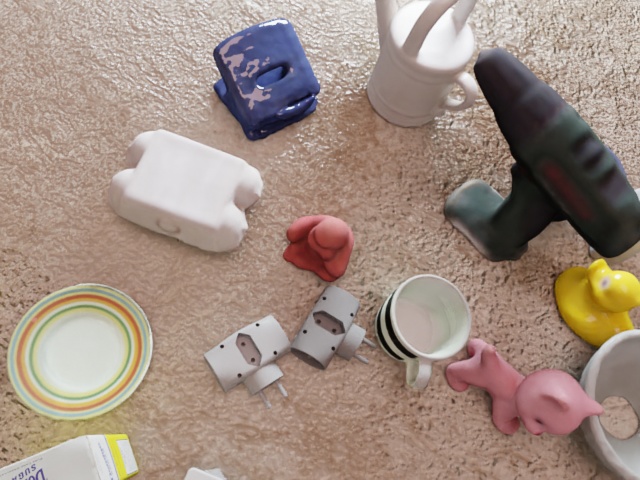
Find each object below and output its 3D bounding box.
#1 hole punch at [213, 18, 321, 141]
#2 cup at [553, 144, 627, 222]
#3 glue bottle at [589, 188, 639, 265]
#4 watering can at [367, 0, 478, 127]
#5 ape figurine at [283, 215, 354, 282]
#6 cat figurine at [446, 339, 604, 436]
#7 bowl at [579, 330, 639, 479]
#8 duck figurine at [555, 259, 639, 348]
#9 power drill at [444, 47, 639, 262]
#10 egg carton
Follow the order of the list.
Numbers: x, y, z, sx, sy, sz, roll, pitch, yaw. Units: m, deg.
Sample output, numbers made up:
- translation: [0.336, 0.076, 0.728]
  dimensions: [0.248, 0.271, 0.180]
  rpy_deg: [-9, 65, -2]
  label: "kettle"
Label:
- translation: [-0.058, -0.186, 0.663]
  dimensions: [0.109, 0.091, 0.101]
  rpy_deg: [-31, 78, -19]
  label: "hole punch"
- translation: [0.291, -0.073, 0.681]
  dimensions: [0.092, 0.095, 0.117]
  rpy_deg: [-8, 71, -13]
  label: "cup"
- translation: [0.368, -0.033, 0.637]
  dimensions: [0.037, 0.173, 0.078]
  rpy_deg: [20, 67, -2]
  label: "glue bottle"
- translation: [0.117, -0.227, 0.654]
  dimensions: [0.173, 0.194, 0.101]
  rpy_deg: [30, 67, 2]
  label: "watering can"
- translation: [0.006, 0.002, 0.602]
  dimensions: [0.076, 0.092, 0.078]
  rpy_deg: [-21, 74, -17]
  label: "ape figurine"
- translation: [0.205, 0.148, 0.569]
  dimensions: [0.127, 0.117, 0.067]
  rpy_deg: [40, 68, 6]
  label: "cat figurine"
- translation: [0.337, 0.183, 0.603]
  dimensions: [0.167, 0.074, 0.167]
  rpy_deg: [4, 69, -9]
  label: "bowl"
- translation: [0.322, 0.068, 0.638]
  dimensions: [0.078, 0.086, 0.104]
  rpy_deg: [-25, 76, -18]
  label: "duck figurine"
- translation: [0.213, -0.063, 0.602]
  dimensions: [0.076, 0.208, 0.229]
  rpy_deg: [-42, 81, -21]
  label: "power drill"
- translation: [-0.142, -0.051, 0.608]
  dimensions: [0.150, 0.069, 0.107]
  rpy_deg: [19, 67, -2]
  label: "egg carton"
